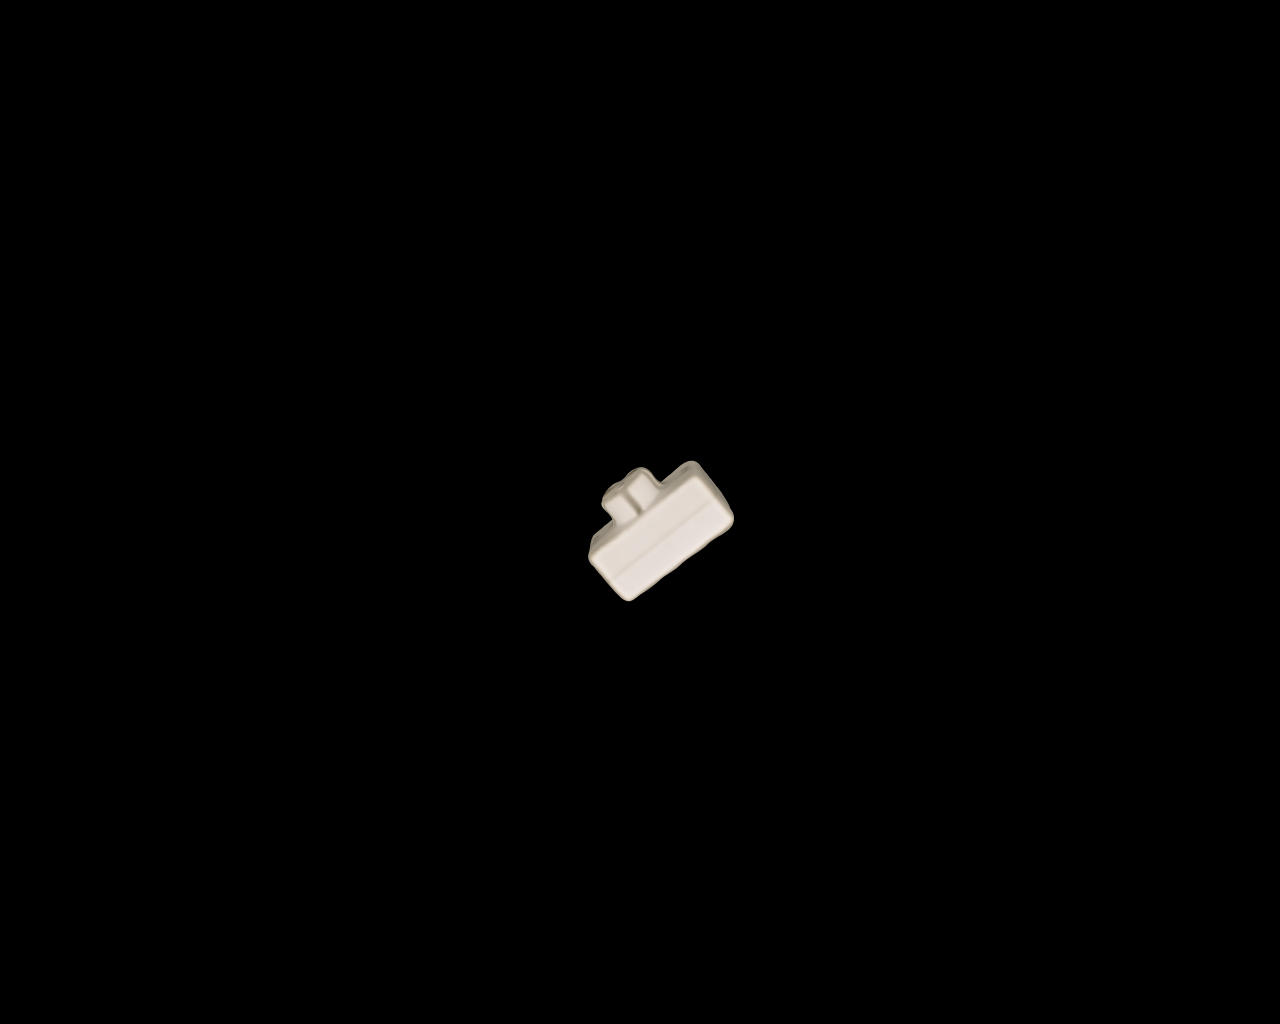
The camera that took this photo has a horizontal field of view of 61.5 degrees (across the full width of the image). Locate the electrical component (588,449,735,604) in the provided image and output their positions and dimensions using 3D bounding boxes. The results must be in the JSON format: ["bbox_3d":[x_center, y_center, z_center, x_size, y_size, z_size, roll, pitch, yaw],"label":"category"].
[{"bbox_3d":[0.001,-0.003,0.650,0.083,0.075,0.047,-38,9,7],"label":"electrical component"}]
